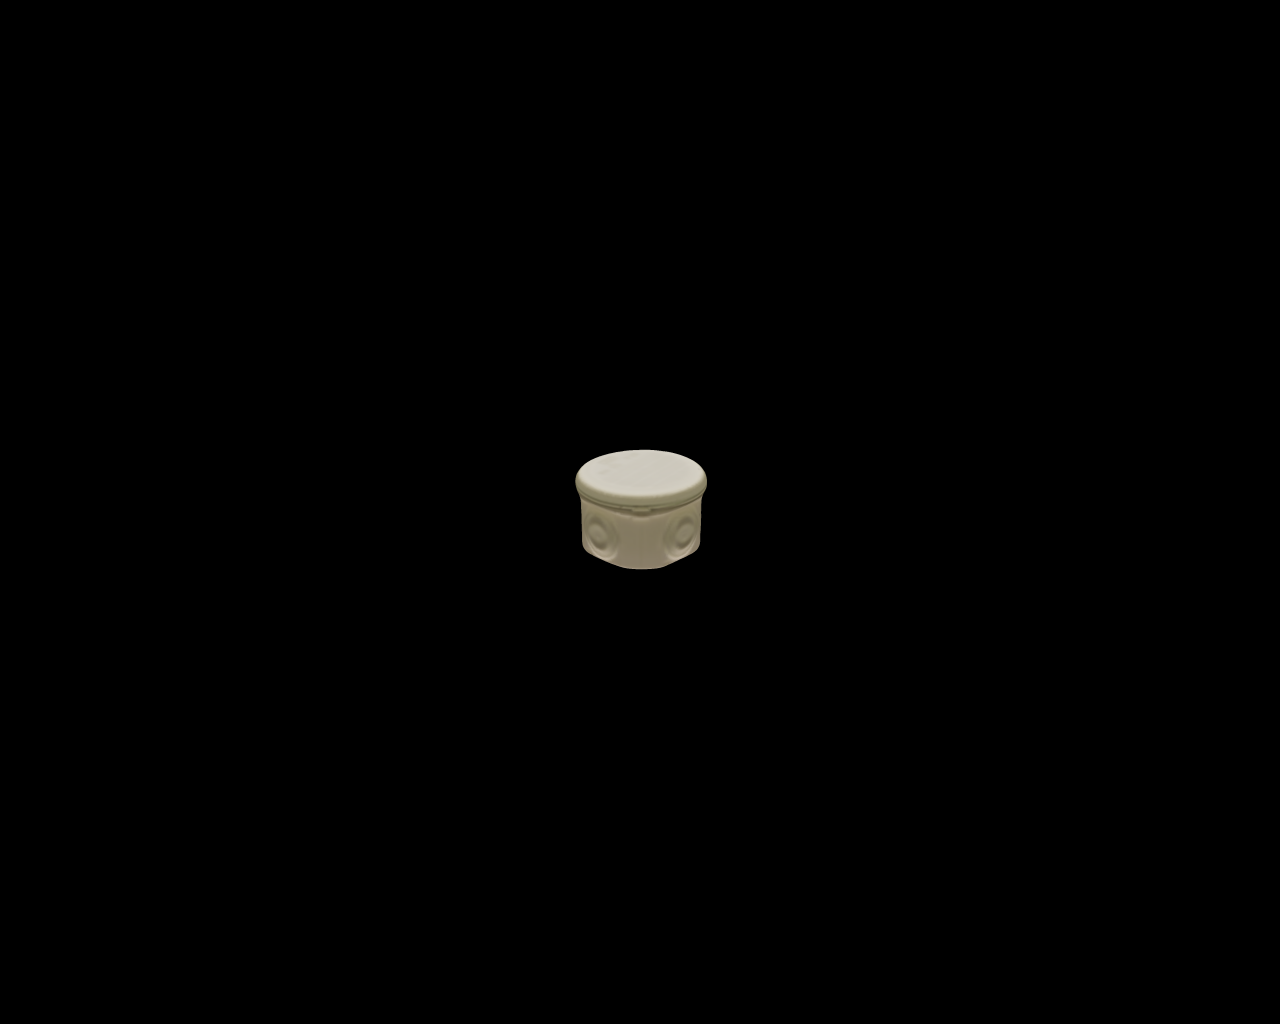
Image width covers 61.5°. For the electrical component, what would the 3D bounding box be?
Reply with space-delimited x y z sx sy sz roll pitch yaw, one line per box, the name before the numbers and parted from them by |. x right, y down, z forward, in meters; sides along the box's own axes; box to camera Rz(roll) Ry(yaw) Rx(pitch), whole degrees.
electrical component | 0.001 -0.003 0.650 0.080 0.050 0.080 0 24 0
